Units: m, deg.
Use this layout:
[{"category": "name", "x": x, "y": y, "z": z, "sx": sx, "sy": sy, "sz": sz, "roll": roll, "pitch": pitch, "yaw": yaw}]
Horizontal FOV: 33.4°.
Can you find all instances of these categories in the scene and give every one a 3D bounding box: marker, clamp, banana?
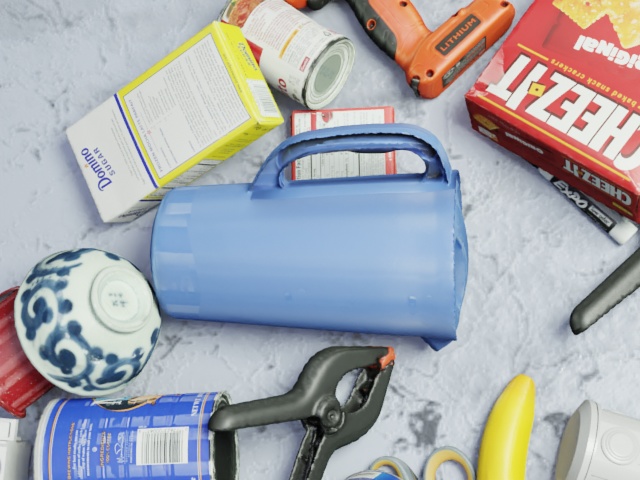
[{"category": "marker", "x": 0.209, "y": -0.043, "z": 0.878, "sx": 0.121, "sy": 0.020, "sz": 0.020, "roll": 43, "pitch": 88, "yaw": 11}, {"category": "clamp", "x": 0.000, "y": 0.148, "z": 0.835, "sx": 0.171, "sy": 0.039, "sz": 0.120, "roll": -30, "pitch": 112, "yaw": -30}, {"category": "clamp", "x": 0.304, "y": 0.007, "z": 0.847, "sx": 0.164, "sy": 0.036, "sz": 0.210, "roll": 23, "pitch": 80, "yaw": -3}, {"category": "banana", "x": 0.154, "y": 0.207, "z": 0.837, "sx": 0.069, "sy": 0.037, "sz": 0.198, "roll": -5, "pitch": 81, "yaw": -31}]

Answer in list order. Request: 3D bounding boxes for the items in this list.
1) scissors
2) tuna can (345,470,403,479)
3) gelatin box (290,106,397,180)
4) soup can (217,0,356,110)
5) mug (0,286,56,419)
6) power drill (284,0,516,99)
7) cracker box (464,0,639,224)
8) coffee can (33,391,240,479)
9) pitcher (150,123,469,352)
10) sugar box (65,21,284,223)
[{"category": "scissors", "x": 0.113, "y": 0.252, "z": 0.845, "sx": 0.096, "sy": 0.016, "sz": 0.202, "roll": -35, "pitch": 78, "yaw": 5}, {"category": "tuna can", "x": 0.040, "y": 0.226, "z": 0.837, "sx": 0.086, "sy": 0.033, "sz": 0.086, "roll": 0, "pitch": 90, "yaw": 23}, {"category": "gelatin box", "x": 0.020, "y": -0.073, "z": 0.901, "sx": 0.089, "sy": 0.030, "sz": 0.073, "roll": -2, "pitch": 83, "yaw": 7}, {"category": "soup can", "x": -0.029, "y": -0.161, "z": 0.892, "sx": 0.102, "sy": 0.068, "sz": 0.068, "roll": 34, "pitch": 87, "yaw": 22}, {"category": "mug", "x": -0.246, "y": 0.080, "z": 0.888, "sx": 0.081, "sy": 0.093, "sz": 0.117, "roll": -38, "pitch": 43, "yaw": -5}, {"category": "power drill", "x": 0.074, "y": -0.227, "z": 0.906, "sx": 0.184, "sy": 0.057, "sz": 0.188, "roll": -45, "pitch": 76, "yaw": 3}, {"category": "cracker box", "x": 0.242, "y": -0.147, "z": 0.842, "sx": 0.164, "sy": 0.072, "sz": 0.213, "roll": 34, "pitch": 83, "yaw": 25}, {"category": "coffee can", "x": -0.142, "y": 0.174, "z": 0.846, "sx": 0.140, "sy": 0.103, "sz": 0.103, "roll": -4, "pitch": 81, "yaw": 6}, {"category": "pitcher", "x": -0.006, "y": 0.001, "z": 0.841, "sx": 0.243, "sy": 0.145, "sz": 0.149, "roll": 1, "pitch": 71, "yaw": 10}, {"category": "sugar box", "x": -0.124, "y": -0.094, "z": 0.884, "sx": 0.176, "sy": 0.048, "sz": 0.093, "roll": -30, "pitch": 79, "yaw": 28}]
